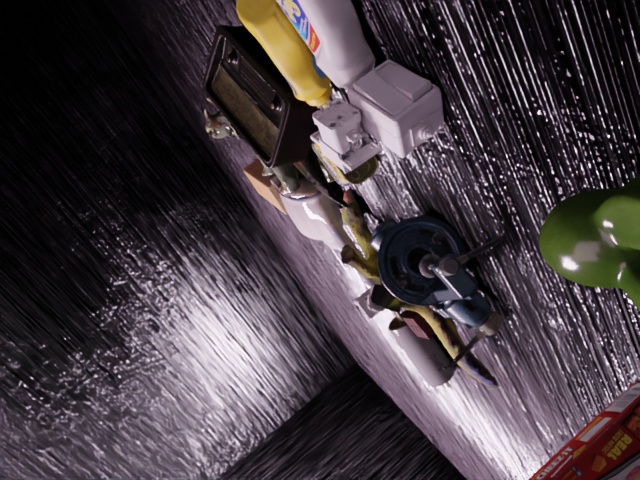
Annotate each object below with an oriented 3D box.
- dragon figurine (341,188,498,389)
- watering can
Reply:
[{"bbox_3d":[0.159,0.075,0.928,0.412,0.122,0.242,53,-172,7],"label":"dragon figurine"},{"bbox_3d":[0.003,-0.054,1.078,0.353,0.104,0.219,45,167,44],"label":"watering can"}]
